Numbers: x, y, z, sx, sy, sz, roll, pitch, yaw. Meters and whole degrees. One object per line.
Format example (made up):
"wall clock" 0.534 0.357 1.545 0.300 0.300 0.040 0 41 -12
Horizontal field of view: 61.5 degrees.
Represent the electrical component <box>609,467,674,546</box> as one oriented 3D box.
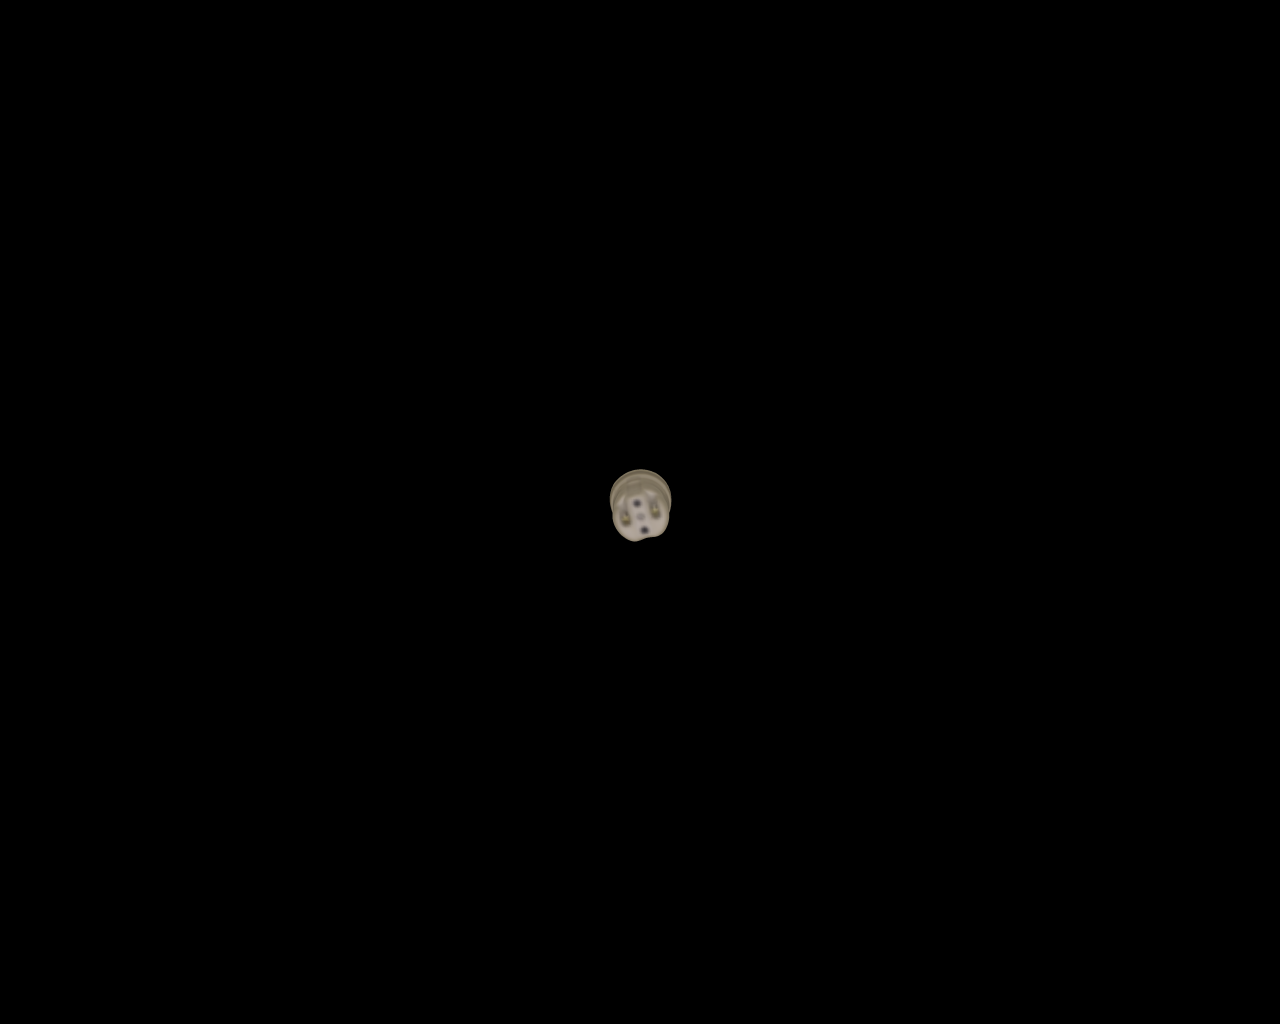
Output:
"electrical component" 0.001 -0.003 0.650 0.040 0.040 0.046 0 16 0
